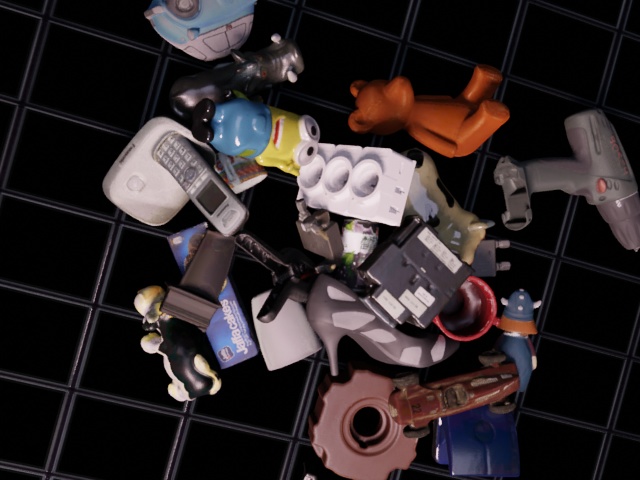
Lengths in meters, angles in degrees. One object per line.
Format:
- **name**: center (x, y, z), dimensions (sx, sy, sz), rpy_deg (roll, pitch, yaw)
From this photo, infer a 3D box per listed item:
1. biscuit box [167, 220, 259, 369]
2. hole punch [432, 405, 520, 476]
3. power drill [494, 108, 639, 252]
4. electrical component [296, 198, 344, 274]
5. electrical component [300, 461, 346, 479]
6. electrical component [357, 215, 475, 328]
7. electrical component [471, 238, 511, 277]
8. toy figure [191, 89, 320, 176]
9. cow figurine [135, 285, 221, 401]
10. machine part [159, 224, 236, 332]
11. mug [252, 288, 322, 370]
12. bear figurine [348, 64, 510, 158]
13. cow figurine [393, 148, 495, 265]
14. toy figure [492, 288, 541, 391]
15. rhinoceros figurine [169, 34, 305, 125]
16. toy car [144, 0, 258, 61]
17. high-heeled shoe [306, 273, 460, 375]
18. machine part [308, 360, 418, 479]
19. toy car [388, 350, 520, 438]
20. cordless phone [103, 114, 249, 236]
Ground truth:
- **biscuit box**: center (-0.148, 0.076, 0.762), dimensions (0.059, 0.063, 0.202), rpy_deg (-22, 94, -6)
- **hole punch**: center (0.234, 0.292, 0.806), dimensions (0.142, 0.092, 0.115), rpy_deg (3, 88, -4)
- **power drill**: center (0.383, -0.074, 0.817), dimensions (0.207, 0.086, 0.232), rpy_deg (-14, 92, -3)
- **electrical component**: center (-0.002, -0.001, 0.745), dimensions (0.045, 0.078, 0.102), rpy_deg (-43, 140, -31)
- **electrical component**: center (-0.014, 0.400, 0.797), dimensions (0.075, 0.048, 0.119), rpy_deg (27, 87, -7)
- **electrical component**: center (0.118, 0.049, 0.715), dimensions (0.134, 0.058, 0.115), rpy_deg (-45, 94, -7)
- **electrical component**: center (0.249, 0.026, 0.831), dimensions (0.094, 0.021, 0.063), rpy_deg (-3, 92, -6)
- **toy figure**: center (-0.079, -0.143, 0.696), dimensions (0.180, 0.089, 0.082), rpy_deg (3, 123, -38)
- **cow figurine**: center (-0.196, 0.137, 0.734), dimensions (0.068, 0.098, 0.167), rpy_deg (-31, 98, -33)
- **machine part**: center (-0.153, 0.045, 0.708), dimensions (0.084, 0.039, 0.139), rpy_deg (27, 88, -4)
- **mug**: center (-0.044, 0.116, 0.771), dimensions (0.109, 0.081, 0.107), rpy_deg (-22, 87, -30)
- **bear figurine**: center (0.146, -0.194, 0.763), dimensions (0.196, 0.132, 0.120), rpy_deg (18, 51, -12)
- **cow figurine**: center (0.167, -0.044, 0.790), dimensions (0.127, 0.085, 0.195), rpy_deg (-28, 90, -4)
- **toy figure**: center (0.298, 0.151, 0.824), dimensions (0.064, 0.058, 0.154), rpy_deg (9, 86, -13)
- **rhinoceros figurine**: center (-0.115, -0.221, 0.733), dimensions (0.190, 0.112, 0.073), rpy_deg (-20, 91, 2)
- **toy car**: center (-0.151, -0.301, 0.739), dimensions (0.162, 0.109, 0.102), rpy_deg (-26, 118, -17)
- **high-heeled shoe**: center (0.095, 0.111, 0.774), dimensions (0.249, 0.086, 0.145), rpy_deg (-4, 90, -28)
- **machine part**: center (0.070, 0.269, 0.799), dimensions (0.179, 0.056, 0.179), rpy_deg (0, 92, -6)
- **toy car**: center (0.195, 0.217, 0.762), dimensions (0.202, 0.053, 0.089), rpy_deg (-10, 87, -10)
- **cordless phone**: center (-0.179, -0.055, 0.698), dimensions (0.146, 0.088, 0.184), rpy_deg (-46, 74, 16)
